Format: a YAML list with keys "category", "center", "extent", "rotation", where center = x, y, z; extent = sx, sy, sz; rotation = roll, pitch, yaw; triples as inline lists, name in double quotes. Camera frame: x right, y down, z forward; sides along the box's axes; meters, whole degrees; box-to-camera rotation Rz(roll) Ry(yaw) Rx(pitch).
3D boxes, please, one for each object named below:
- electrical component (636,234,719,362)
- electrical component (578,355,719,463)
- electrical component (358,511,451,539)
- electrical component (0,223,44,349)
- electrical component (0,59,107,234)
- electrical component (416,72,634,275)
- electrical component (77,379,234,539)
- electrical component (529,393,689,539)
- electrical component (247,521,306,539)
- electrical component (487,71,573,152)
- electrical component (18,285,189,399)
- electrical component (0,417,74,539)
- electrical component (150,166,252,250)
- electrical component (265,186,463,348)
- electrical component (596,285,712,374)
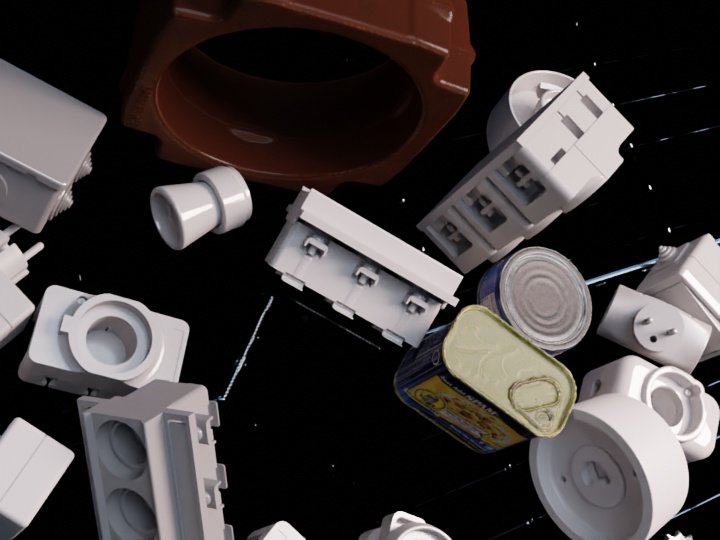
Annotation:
- category: "electrical component"
  center: [0.272, 0.022, 0.874]
  extent: [0.096, 0.062, 0.061]
  rotation: [46, 59, -3]
- category: "electrical component"
  center: [0.222, 0.108, 0.819]
  extent: [0.095, 0.059, 0.053]
  rotation: [28, 61, -14]
- category: "electrical component"
  center: [0.030, 0.195, 0.695]
  extent: [0.058, 0.057, 0.078]
  rotation: [24, 62, -16]
- category: "electrical component"
  center: [-0.228, -0.001, 0.653]
  extent: [0.083, 0.047, 0.076]
  rotation: [48, 58, -2]
- category: "electrical component"
  center: [-0.218, -0.079, 0.669]
  extent: [0.100, 0.048, 0.099]
  rotation: [28, 35, -14]
- category: "electrical component"
  center: [0.120, -0.063, 0.782]
  extent: [0.061, 0.150, 0.089]
  rotation: [46, 59, -2]
- category: "electrical component"
  center: [-0.114, 0.129, 0.620]
  extent: [0.063, 0.079, 0.121]
  rotation: [-30, 120, -57]
- category: "electrical component"
  center: [0.180, 0.140, 0.762]
  extent: [0.060, 0.108, 0.108]
  rotation: [-18, 79, -36]
- category: "electrical component"
  center: [-0.037, 0.203, 0.660]
  extent: [0.089, 0.056, 0.050]
  rotation: [44, 59, -4]
- category: "electrical component"
  center: [0.154, -0.111, 0.882]
  extent: [0.099, 0.064, 0.099]
  rotation: [9, 55, -14]
- category: "electrical component"
  center: [-0.157, 0.048, 0.662]
  extent: [0.089, 0.056, 0.050]
  rotation: [17, 64, -19]
- category: "electrical component"
  center: [-0.210, 0.108, 0.598]
  extent: [0.076, 0.083, 0.047]
  rotation: [36, 60, -9]
- category: "electrical component"
  center: [-0.107, -0.043, 0.728]
  extent: [0.055, 0.045, 0.045]
  rotation: [-23, 82, -31]
- category: "electrical component"
  center: [0.000, 0.000, 0.747]
  extent: [0.121, 0.079, 0.063]
  rotation: [30, 90, -13]
- category: "electrical component"
  center: [0.227, 0.045, 0.822]
  extent: [0.077, 0.079, 0.043]
  rotation: [25, 88, 11]
